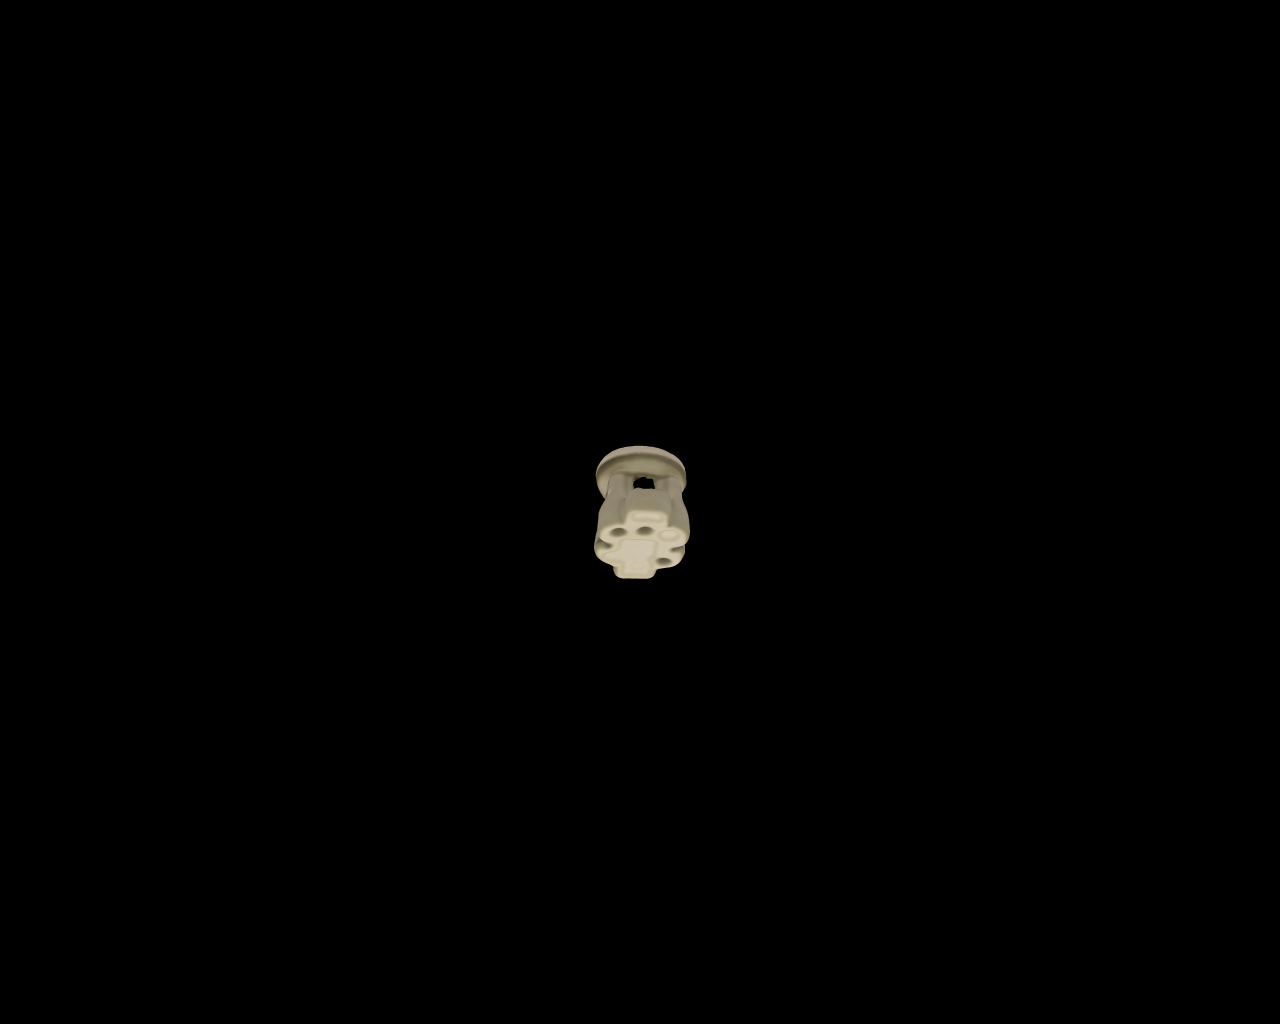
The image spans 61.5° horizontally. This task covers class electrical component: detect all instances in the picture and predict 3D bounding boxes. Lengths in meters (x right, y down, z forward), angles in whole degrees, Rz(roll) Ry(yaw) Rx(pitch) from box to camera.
[{"bbox_3d":[0.001,-0.003,0.650,0.058,0.057,0.078,3,-33,-5],"label":"electrical component"}]
